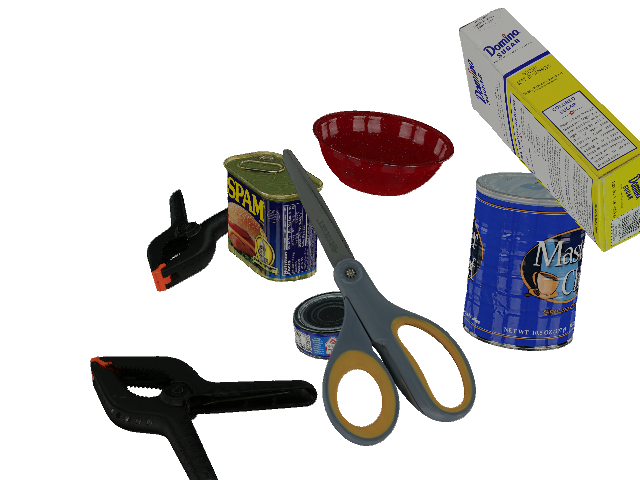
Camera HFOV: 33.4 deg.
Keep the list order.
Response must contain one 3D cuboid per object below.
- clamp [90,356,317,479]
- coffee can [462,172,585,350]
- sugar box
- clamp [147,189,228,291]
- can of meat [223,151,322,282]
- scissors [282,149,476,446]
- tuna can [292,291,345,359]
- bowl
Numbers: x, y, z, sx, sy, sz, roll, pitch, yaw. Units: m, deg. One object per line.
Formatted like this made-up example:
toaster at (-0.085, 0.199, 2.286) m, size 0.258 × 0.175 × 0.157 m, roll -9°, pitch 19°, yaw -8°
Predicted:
clamp at (-0.119, 0.147, 0.975) m, size 0.210 × 0.036 × 0.164 m, roll 22°, pitch 36°, yaw 31°
coffee can at (0.187, 0.017, 0.975) m, size 0.103 × 0.140 × 0.103 m, roll 3°, pitch 16°, yaw -1°
sugar box at (0.167, -0.082, 0.768) m, size 0.048 × 0.176 × 0.093 m, roll -28°, pitch -36°, yaw -4°
clamp at (-0.140, -0.006, 1.239) m, size 0.120 × 0.039 × 0.171 m, roll -6°, pitch 38°, yaw 20°
can of meat at (-0.043, -0.021, 0.928) m, size 0.057 × 0.084 × 0.102 m, roll -13°, pitch 29°, yaw -28°
scissors at (0.008, 0.038, 0.640) m, size 0.096 × 0.202 × 0.016 m, roll -38°, pitch -20°, yaw -16°
tuna can at (0.014, 0.088, 1.127) m, size 0.086 × 0.034 × 0.086 m, roll -6°, pitch 27°, yaw 3°
bowl at (0.067, -0.094, 1.212) m, size 0.162 × 0.055 × 0.162 m, roll 7°, pitch 27°, yaw -4°
